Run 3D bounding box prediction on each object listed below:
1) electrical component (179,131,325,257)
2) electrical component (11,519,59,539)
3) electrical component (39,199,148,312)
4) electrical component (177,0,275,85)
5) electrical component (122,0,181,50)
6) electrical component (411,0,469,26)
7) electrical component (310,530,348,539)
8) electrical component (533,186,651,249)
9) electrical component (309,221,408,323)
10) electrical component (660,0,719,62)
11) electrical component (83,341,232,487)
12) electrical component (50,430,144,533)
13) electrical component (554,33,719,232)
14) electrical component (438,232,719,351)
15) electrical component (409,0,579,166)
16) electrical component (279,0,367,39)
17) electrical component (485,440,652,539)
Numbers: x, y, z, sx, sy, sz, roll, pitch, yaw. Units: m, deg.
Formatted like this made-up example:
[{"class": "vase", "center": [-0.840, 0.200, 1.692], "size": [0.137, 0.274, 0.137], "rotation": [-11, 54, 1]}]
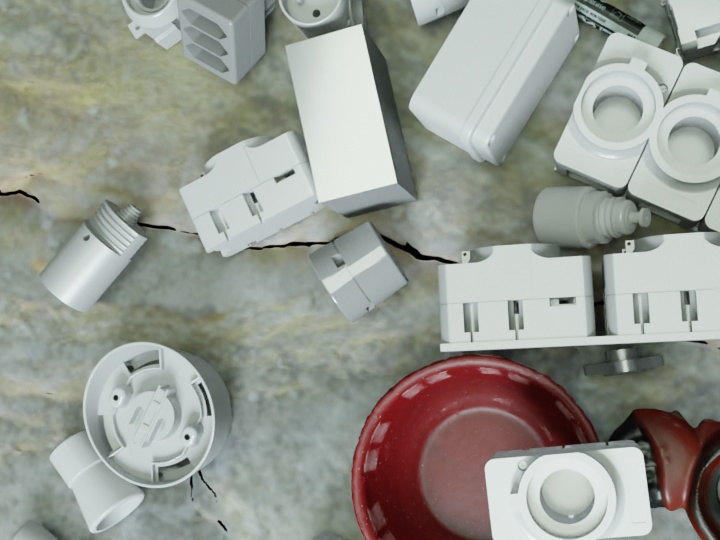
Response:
[{"class": "electrical component", "center": [-0.072, -0.055, 0.745], "size": [0.089, 0.050, 0.055], "rotation": [-27, 81, 9]}, {"class": "electrical component", "center": [-0.216, 0.211, 0.761], "size": [0.065, 0.044, 0.044], "rotation": [25, 91, 8]}, {"class": "electrical component", "center": [-0.186, -0.014, 0.769], "size": [0.043, 0.043, 0.081], "rotation": [42, 95, 12]}, {"class": "electrical component", "center": [-0.085, -0.184, 0.754], "size": [0.047, 0.065, 0.076], "rotation": [31, 64, 12]}, {"class": "electrical component", "center": [-0.140, -0.191, 0.766], "size": [0.066, 0.055, 0.048], "rotation": [-34, 80, 8]}, {"class": "electrical component", "center": [0.054, -0.199, 0.727], "size": [0.047, 0.055, 0.055], "rotation": [-17, 83, 7]}, {"class": "electrical component", "center": [-0.023, 0.214, 0.701], "size": [0.047, 0.077, 0.065], "rotation": [21, 91, 13]}, {"class": "electrical component", "center": [0.148, -0.034, 0.689], "size": [0.078, 0.040, 0.040], "rotation": [3, 86, 42]}, {"class": "electrical component", "center": [0.000, 0.000, 0.724], "size": [0.047, 0.055, 0.055], "rotation": [-33, 80, 4]}, {"class": "electrical component", "center": [0.231, -0.165, 0.693], "size": [0.064, 0.042, 0.081], "rotation": [-15, 82, 14]}, {"class": "electrical component", "center": [-0.139, 0.099, 0.740], "size": [0.099, 0.064, 0.099], "rotation": [-1, 86, 12]}, {"class": "electrical component", "center": [-0.189, 0.146, 0.760], "size": [0.044, 0.044, 0.065], "rotation": [-42, 74, 6]}, {"class": "electrical component", "center": [0.209, -0.077, 0.681], "size": [0.150, 0.062, 0.089], "rotation": [26, 91, 13]}, {"class": "electrical component", "center": [0.148, 0.016, 0.665], "size": [0.186, 0.105, 0.060], "rotation": [-4, 85, 12]}, {"class": "electrical component", "center": [0.090, -0.132, 0.702], "size": [0.057, 0.078, 0.113], "rotation": [32, 93, 15]}, {"class": "electrical component", "center": [-0.024, -0.194, 0.731], "size": [0.044, 0.077, 0.079], "rotation": [-4, 85, 12]}, {"class": "electrical component", "center": [0.122, 0.130, 0.629], "size": [0.089, 0.056, 0.050], "rotation": [-7, 85, 11]}]
